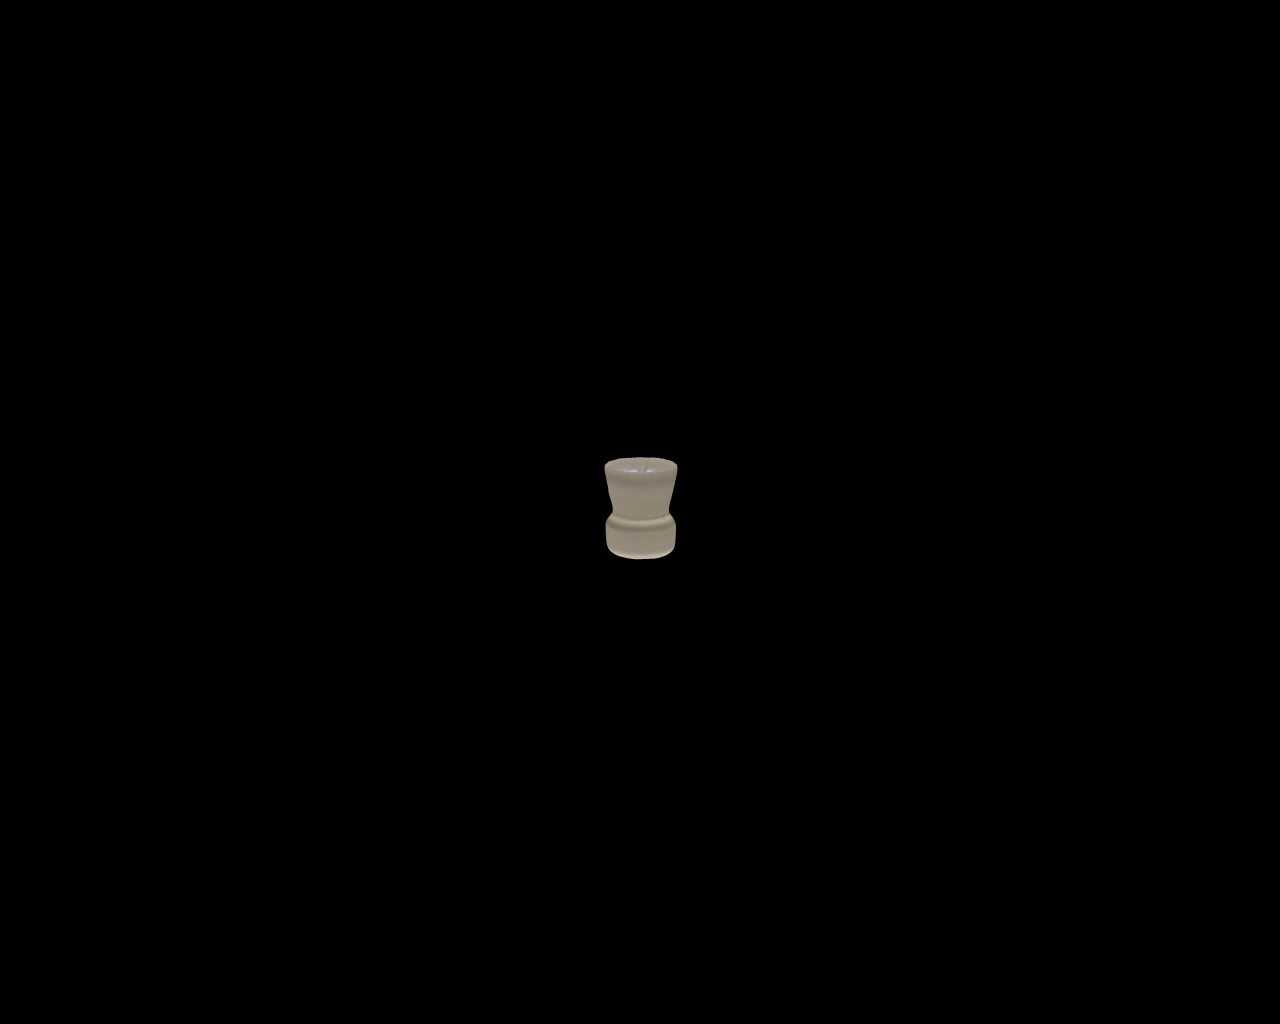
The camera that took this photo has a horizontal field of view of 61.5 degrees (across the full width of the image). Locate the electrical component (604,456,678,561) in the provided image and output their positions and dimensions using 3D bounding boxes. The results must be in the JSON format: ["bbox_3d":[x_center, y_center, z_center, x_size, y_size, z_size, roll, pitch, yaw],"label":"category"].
[{"bbox_3d":[0.001,-0.003,0.650,0.045,0.055,0.045,0,16,0],"label":"electrical component"}]
